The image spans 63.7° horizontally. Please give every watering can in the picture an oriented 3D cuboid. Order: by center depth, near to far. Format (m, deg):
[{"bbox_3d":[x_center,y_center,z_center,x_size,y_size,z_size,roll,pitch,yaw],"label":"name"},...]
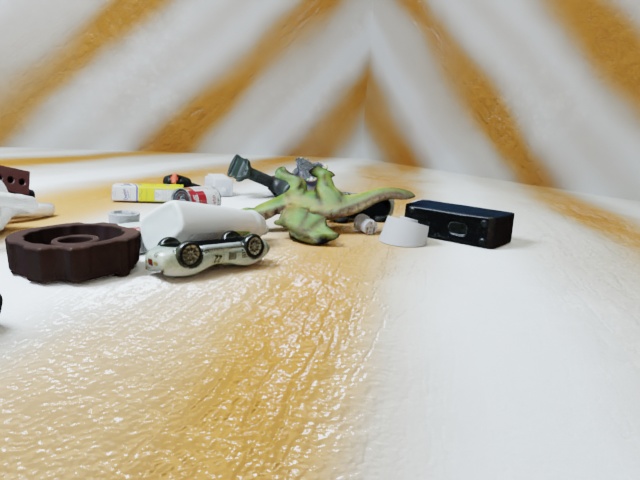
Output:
[{"bbox_3d":[-0.620,-0.059,0.920,0.224,0.104,0.347,-1,-1,-13],"label":"watering can"}]

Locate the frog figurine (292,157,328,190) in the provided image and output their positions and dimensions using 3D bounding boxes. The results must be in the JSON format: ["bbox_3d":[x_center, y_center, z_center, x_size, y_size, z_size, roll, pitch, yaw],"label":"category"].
[{"bbox_3d":[-0.029,-0.207,1.810,0.137,0.125,0.156,-4,-25,3],"label":"frog figurine"}]

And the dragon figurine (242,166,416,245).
[{"bbox_3d":[0.003,-0.056,1.105,0.410,0.119,0.248,1,35,6],"label":"dragon figurine"}]
